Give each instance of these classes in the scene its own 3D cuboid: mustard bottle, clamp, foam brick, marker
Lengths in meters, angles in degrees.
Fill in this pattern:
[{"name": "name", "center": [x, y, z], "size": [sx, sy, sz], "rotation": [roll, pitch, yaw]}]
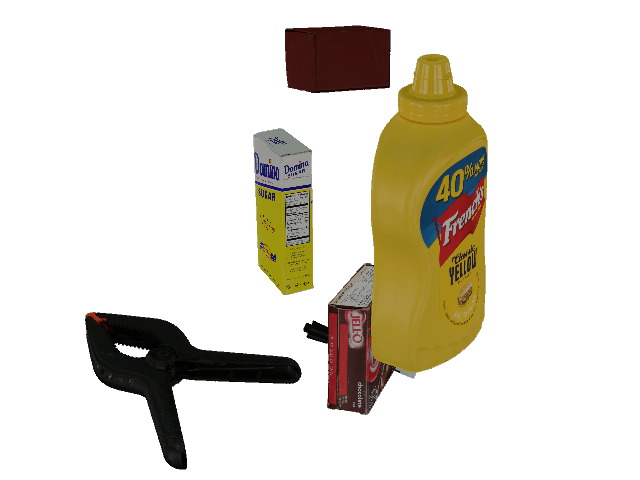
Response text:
[{"name": "mustard bottle", "center": [0.068, -0.020, 0.660], "size": [0.058, 0.192, 0.096], "rotation": [18, 33, 35]}, {"name": "clamp", "center": [-0.134, 0.116, 0.986], "size": [0.210, 0.036, 0.164], "rotation": [30, 40, 35]}, {"name": "foam brick", "center": [0.015, -0.156, 0.918], "size": [0.078, 0.051, 0.053], "rotation": [-8, 18, -28]}, {"name": "marker", "center": [0.040, 0.109, 1.073], "size": [0.121, 0.020, 0.020], "rotation": [21, 2, 4]}]

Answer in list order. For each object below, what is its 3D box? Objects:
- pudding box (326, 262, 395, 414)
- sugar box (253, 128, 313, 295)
[{"name": "pudding box", "center": [0.037, 0.077, 0.869], "size": [0.039, 0.090, 0.113], "rotation": [6, 18, 14]}, {"name": "sugar box", "center": [-0.044, -0.034, 1.260], "size": [0.048, 0.176, 0.093], "rotation": [-13, 26, -20]}]
